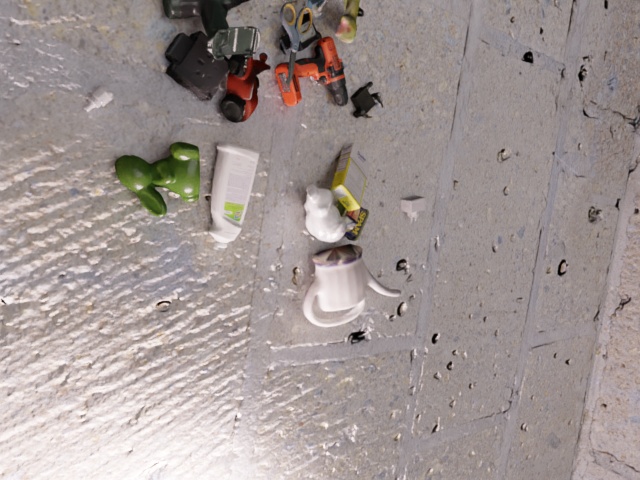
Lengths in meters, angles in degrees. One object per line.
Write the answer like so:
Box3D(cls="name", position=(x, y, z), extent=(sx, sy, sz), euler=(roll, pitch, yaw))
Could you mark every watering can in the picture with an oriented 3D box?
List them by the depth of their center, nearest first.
Box3D(cls="watering can", position=(0.095, 0.117, 1.475), extent=(0.350, 0.222, 0.104), euler=(-15, 17, -34))

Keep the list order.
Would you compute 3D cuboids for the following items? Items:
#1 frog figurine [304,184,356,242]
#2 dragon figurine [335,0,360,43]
Box3D(cls="frog figurine", position=(0.004, -0.068, 1.349), extent=(0.122, 0.140, 0.157), euler=(-40, -34, 9))
Box3D(cls="dragon figurine", position=(0.073, -0.639, 1.290), extent=(0.122, 0.421, 0.237), euler=(8, -41, -1))
